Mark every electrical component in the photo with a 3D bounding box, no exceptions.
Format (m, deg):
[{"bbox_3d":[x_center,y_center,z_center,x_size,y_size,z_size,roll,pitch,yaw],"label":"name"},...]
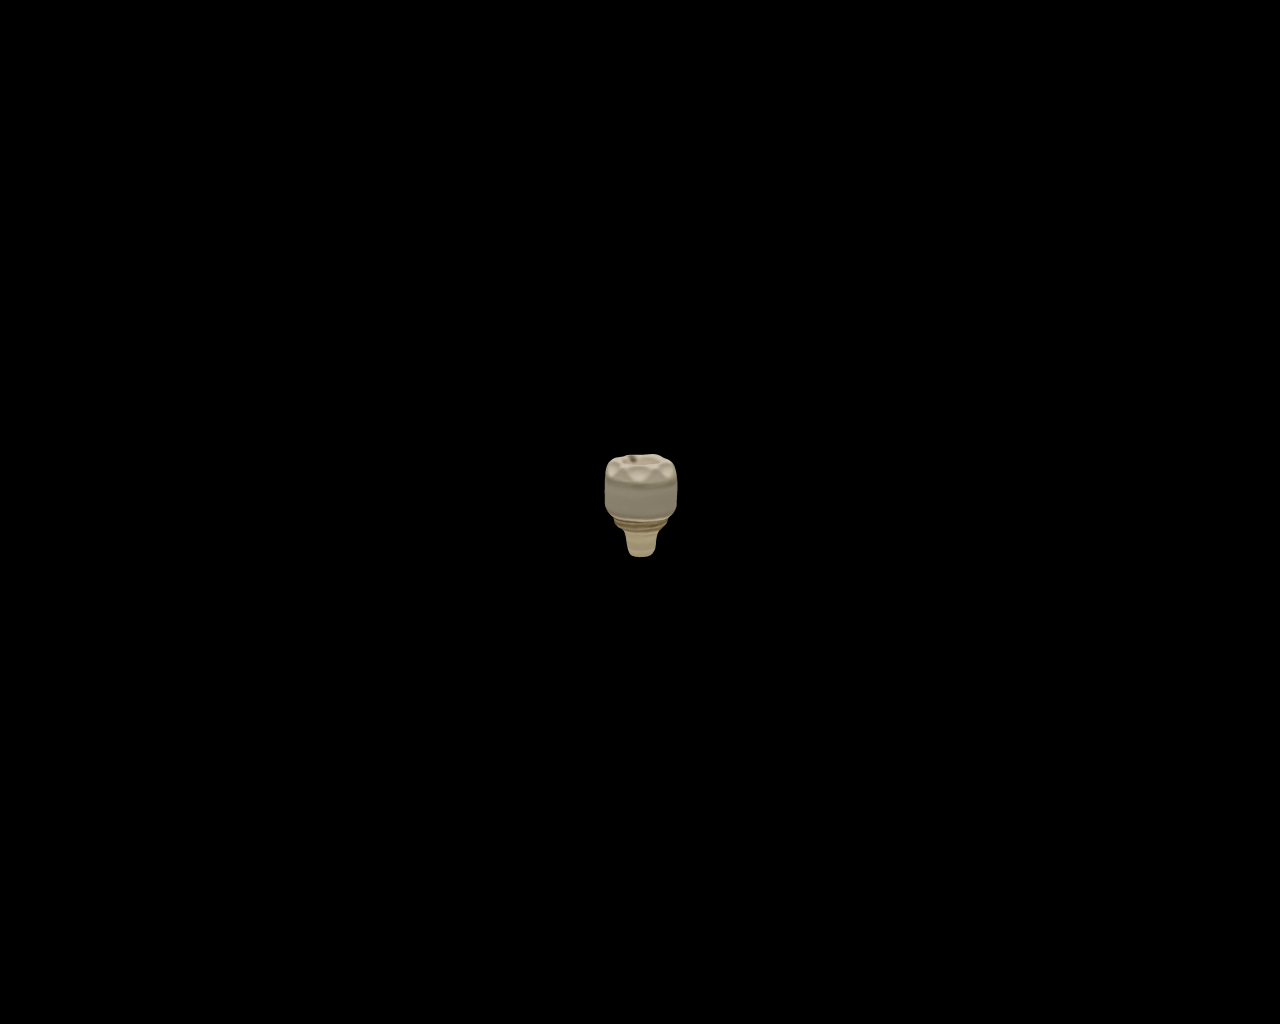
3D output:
[{"bbox_3d":[0.001,-0.003,0.650,0.043,0.062,0.043,0,16,0],"label":"electrical component"}]
